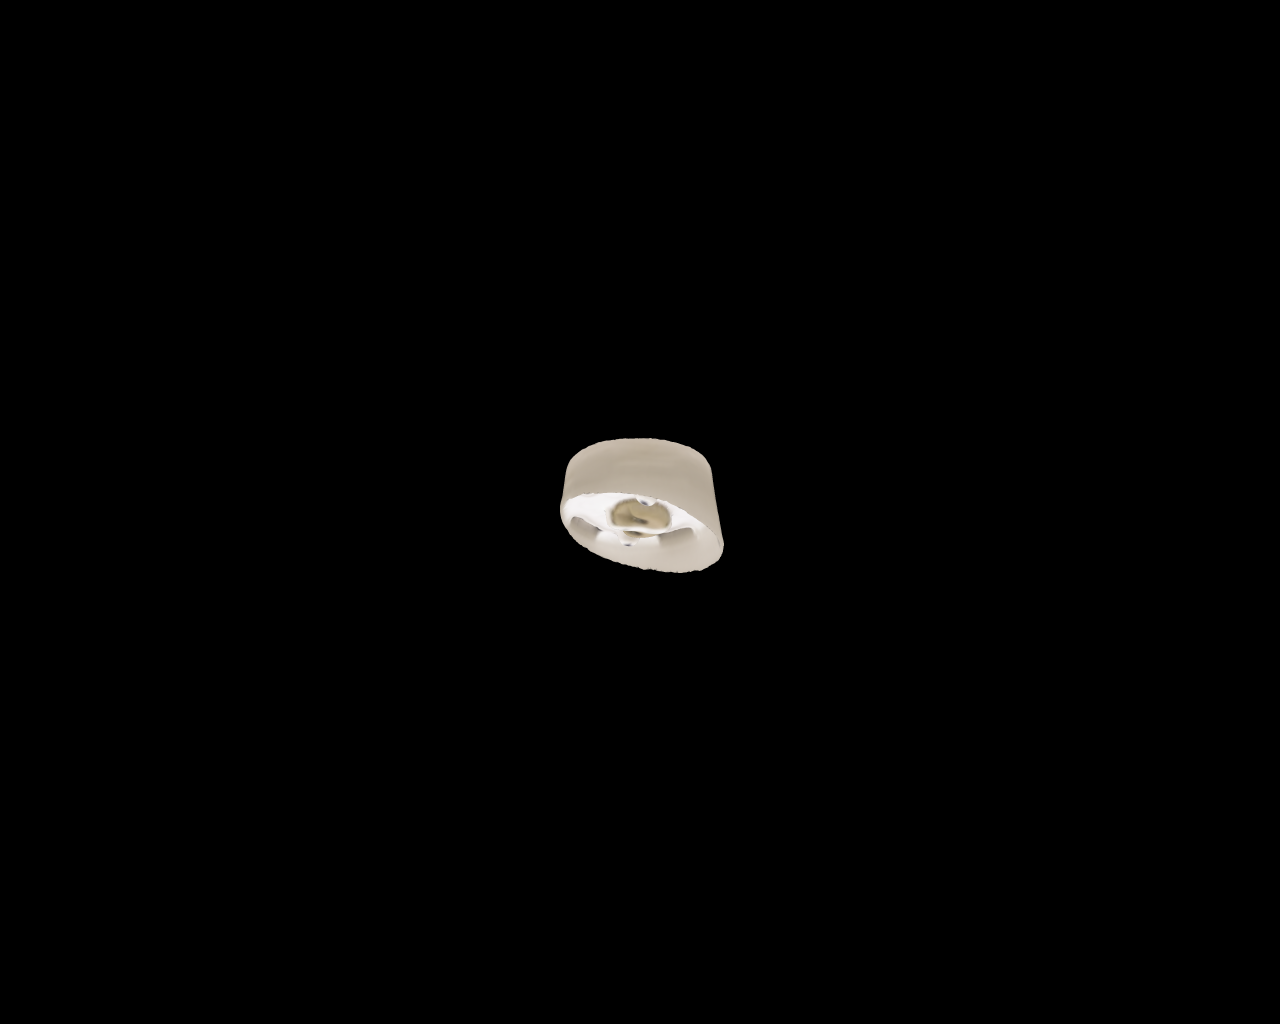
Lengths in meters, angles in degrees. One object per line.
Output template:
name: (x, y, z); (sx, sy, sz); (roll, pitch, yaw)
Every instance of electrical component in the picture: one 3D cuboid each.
electrical component: (0.001, -0.003, 0.650); (0.099, 0.064, 0.099); (0, -26, 0)
